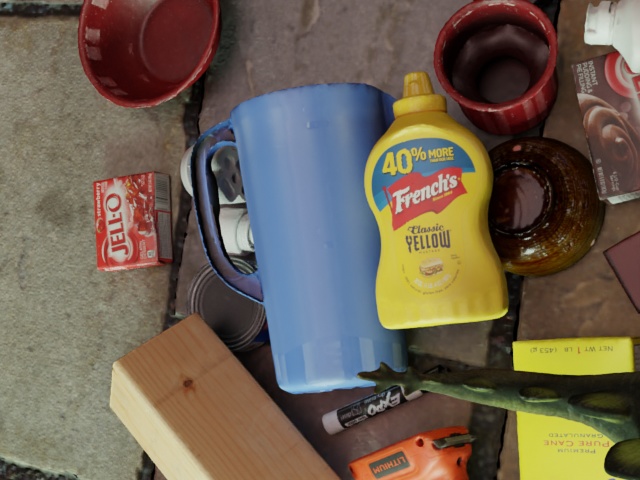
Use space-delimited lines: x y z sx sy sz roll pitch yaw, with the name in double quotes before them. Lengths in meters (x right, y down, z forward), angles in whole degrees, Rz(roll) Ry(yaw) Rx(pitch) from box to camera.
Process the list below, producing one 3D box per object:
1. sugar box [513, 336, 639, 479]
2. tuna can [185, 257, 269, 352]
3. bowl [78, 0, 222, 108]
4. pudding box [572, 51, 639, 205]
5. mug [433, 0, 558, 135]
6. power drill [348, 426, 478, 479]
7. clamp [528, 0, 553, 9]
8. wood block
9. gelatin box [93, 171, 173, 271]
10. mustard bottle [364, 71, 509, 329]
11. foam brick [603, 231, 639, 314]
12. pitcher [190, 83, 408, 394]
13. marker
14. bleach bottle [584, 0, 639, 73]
"sugar box" 0.198 0.162 0.802 0.093 0.048 0.176 -6 81 28
"tuna can" -0.077 0.059 0.962 0.086 0.033 0.086 -3 84 27
"bowl" -0.150 -0.200 1.012 0.162 0.055 0.162 -3 84 27
"pudding box" 0.247 -0.091 0.804 0.090 0.039 0.113 -14 79 25
"mug" 0.139 -0.142 0.835 0.093 0.081 0.117 -18 72 13
"power drill" 0.086 0.252 0.834 0.185 0.057 0.188 -33 68 40
"clamp" 0.201 -0.278 0.848 0.165 0.036 0.210 12 90 26
"wood block" -0.078 0.175 0.895 0.206 0.090 0.090 47 149 19
"gelatin box" -0.180 -0.017 1.025 0.073 0.030 0.089 -7 81 27
"mustard bottle" 0.083 -0.032 0.804 0.096 0.058 0.191 -8 84 20
"foam brick" 0.247 0.021 0.773 0.051 0.078 0.053 -33 73 20
"pitcher" -0.006 0.001 0.878 0.149 0.144 0.243 -13 81 49
"marker" 0.056 0.134 0.894 0.121 0.020 0.020 -27 73 22
"bleach bottle" 0.309 -0.132 0.728 0.251 0.068 0.102 8 71 18
